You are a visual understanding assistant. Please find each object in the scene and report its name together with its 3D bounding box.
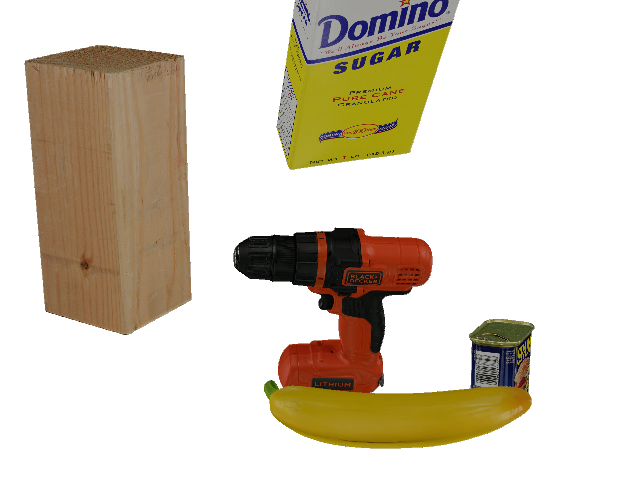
[{"bbox_3d":[0.200,0.140,1.181,0.058,0.084,0.102,5,10,22],"label":"can of meat"},{"bbox_3d":[0.046,0.118,0.747,0.198,0.037,0.069,2,29,14],"label":"banana"},{"bbox_3d":[0.027,-0.116,0.683,0.093,0.048,0.176,-10,-27,-13],"label":"sugar box"},{"bbox_3d":[-0.166,-0.043,0.849,0.091,0.206,0.090,12,23,28],"label":"wood block"},{"bbox_3d":[0.004,0.068,1.026,0.184,0.188,0.057,3,43,-7],"label":"power drill"}]
